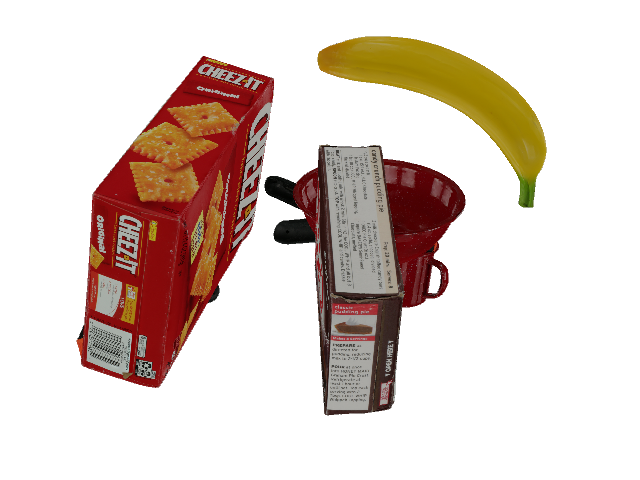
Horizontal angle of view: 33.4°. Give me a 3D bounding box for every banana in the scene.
[{"bbox_3d":[0.095,-0.104,0.786,0.198,0.069,0.037,34,2,-2],"label":"banana"}]

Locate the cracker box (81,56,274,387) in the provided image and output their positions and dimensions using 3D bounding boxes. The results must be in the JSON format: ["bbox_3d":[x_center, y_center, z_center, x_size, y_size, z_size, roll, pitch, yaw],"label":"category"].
[{"bbox_3d":[-0.104,-0.018,0.816,0.072,0.164,0.213,18,38,6],"label":"cracker box"}]

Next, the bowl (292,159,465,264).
[{"bbox_3d":[0.054,-0.021,1.011,0.162,0.055,0.162,2,29,-1],"label":"bowl"}]

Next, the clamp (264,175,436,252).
[{"bbox_3d":[0.035,-0.017,1.211,0.210,0.036,0.164,14,22,-5],"label":"clamp"}]

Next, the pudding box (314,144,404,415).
[{"bbox_3d":[0.017,0.019,0.550,0.039,0.090,0.113,-3,44,-4],"label":"pudding box"}]

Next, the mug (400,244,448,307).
[{"bbox_3d":[0.118,0.041,1.430,0.117,0.081,0.093,18,26,28],"label":"mug"}]

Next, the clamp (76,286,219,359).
[{"bbox_3d":[-0.192,0.081,1.170,0.120,0.039,0.171,-6,25,31],"label":"clamp"}]
